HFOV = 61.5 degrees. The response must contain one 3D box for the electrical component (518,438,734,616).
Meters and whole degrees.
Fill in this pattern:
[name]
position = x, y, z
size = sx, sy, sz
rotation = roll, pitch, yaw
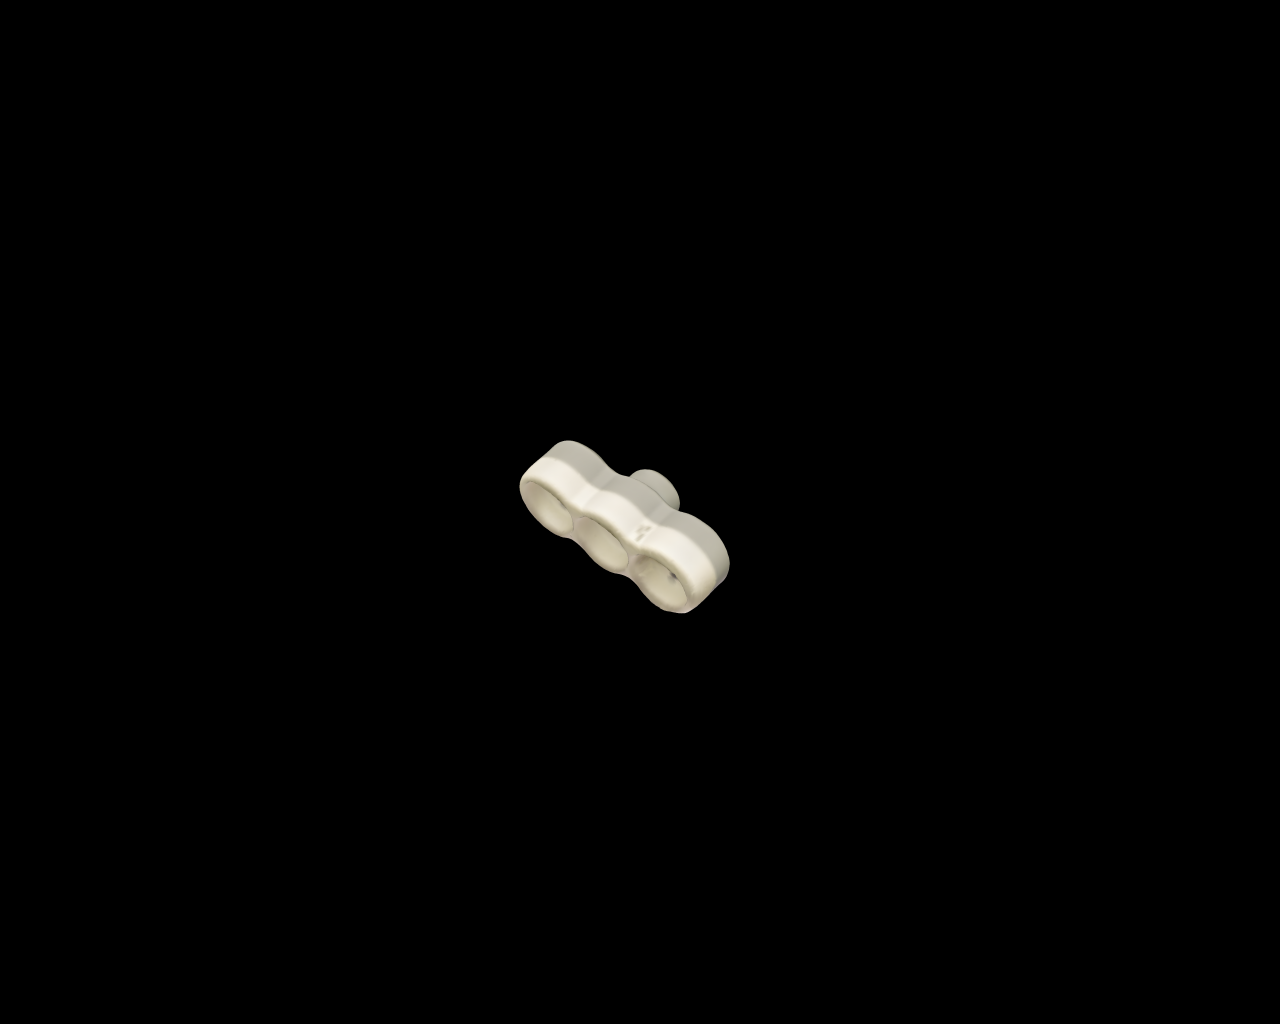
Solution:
[electrical component]
position = 0.001, -0.003, 0.650
size = 0.138, 0.052, 0.074
rotation = 33, 58, 24
